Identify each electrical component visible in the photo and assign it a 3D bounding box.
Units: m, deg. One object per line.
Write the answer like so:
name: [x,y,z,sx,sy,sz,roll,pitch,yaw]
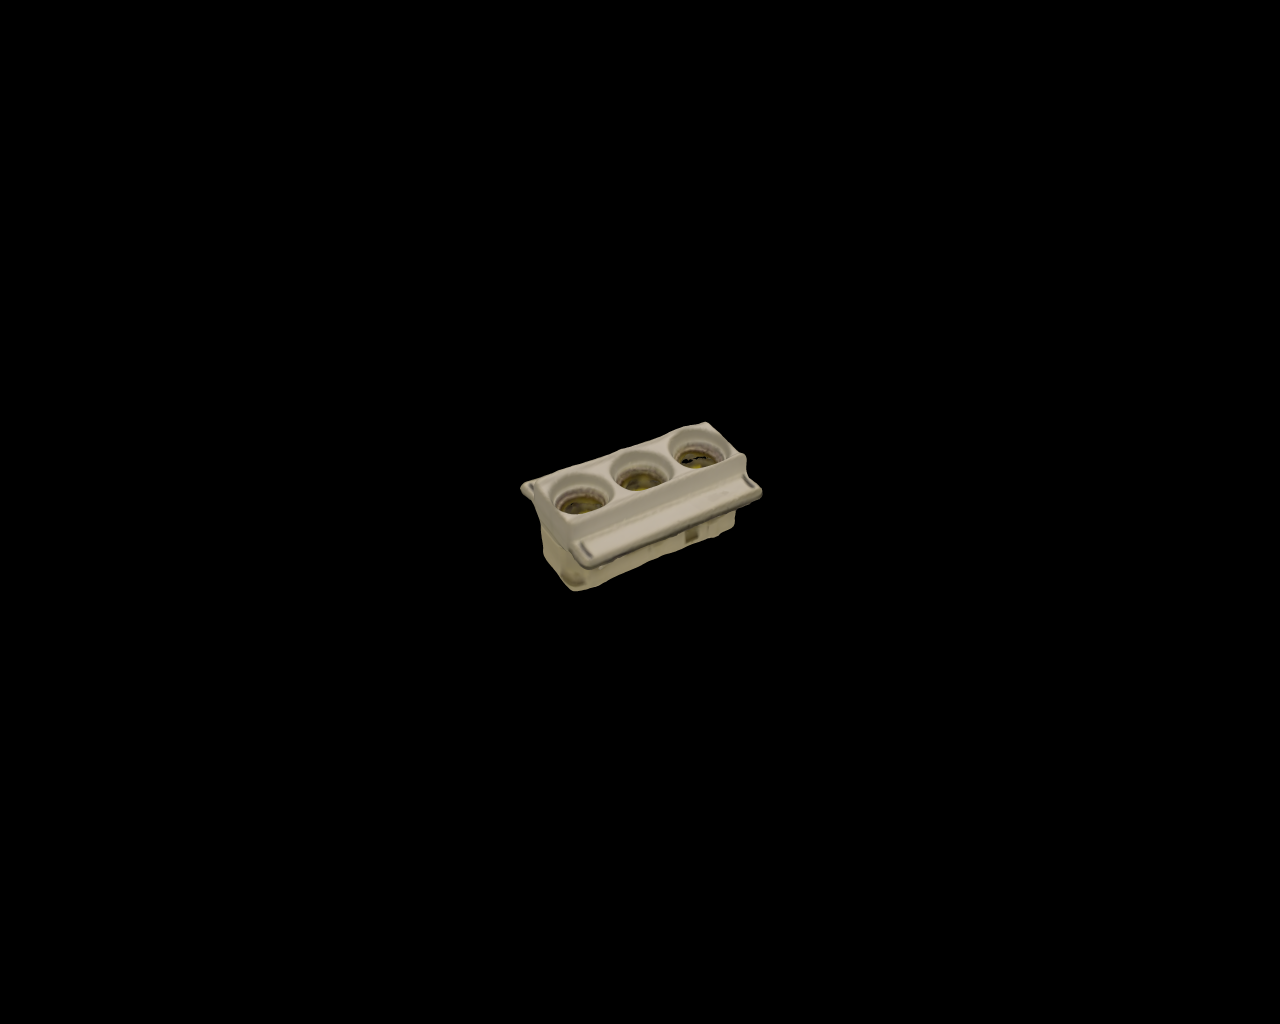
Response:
electrical component: [0.001,-0.003,0.650,0.121,0.063,0.079,-22,45,-23]
